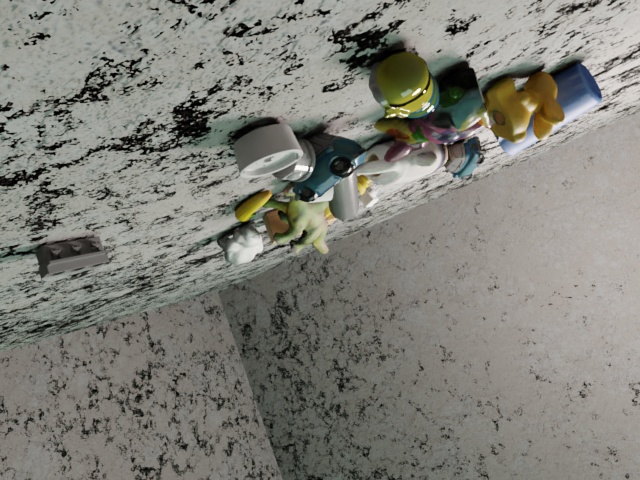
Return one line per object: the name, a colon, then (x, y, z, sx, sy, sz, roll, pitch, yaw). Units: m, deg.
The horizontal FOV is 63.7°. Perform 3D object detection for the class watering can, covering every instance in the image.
watering can: (0.208, -0.186, 1.203, 0.226, 0.103, 0.348, -16, -168, -30)

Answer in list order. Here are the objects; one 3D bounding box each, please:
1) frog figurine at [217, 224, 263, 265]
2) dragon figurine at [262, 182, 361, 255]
frog figurine: (-0.234, 0.014, 1.635, 0.158, 0.124, 0.137, -11, 163, 44)
dragon figurine: (0.004, -0.070, 1.385, 0.241, 0.124, 0.406, -26, 153, 21)
